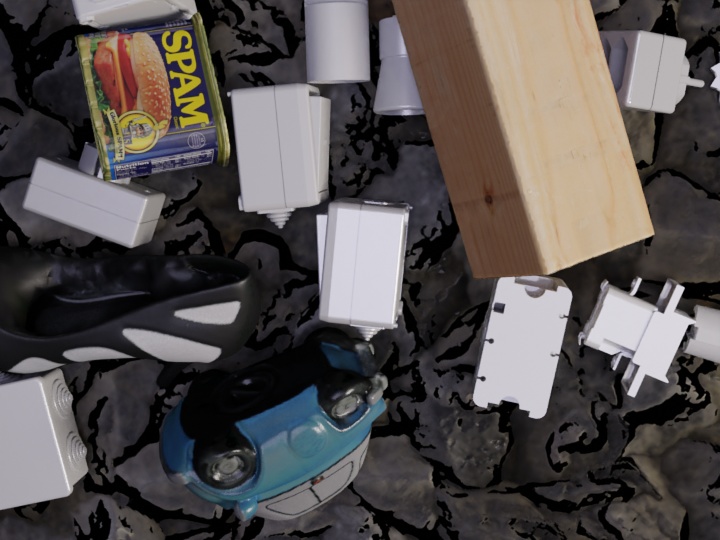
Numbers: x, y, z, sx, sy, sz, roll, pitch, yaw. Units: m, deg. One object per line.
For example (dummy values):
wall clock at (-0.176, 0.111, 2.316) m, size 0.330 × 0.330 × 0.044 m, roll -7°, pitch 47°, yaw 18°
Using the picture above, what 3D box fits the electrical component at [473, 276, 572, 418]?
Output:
electrical component at (0.109, 0.048, 0.736) m, size 0.050 × 0.055 × 0.089 m, roll 12°, pitch 98°, yaw 4°

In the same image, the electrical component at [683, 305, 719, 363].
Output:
electrical component at (0.248, 0.046, 0.732) m, size 0.046 × 0.040 × 0.040 m, roll 16°, pitch 98°, yaw 10°

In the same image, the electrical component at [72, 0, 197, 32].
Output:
electrical component at (-0.154, -0.195, 0.710) m, size 0.062 × 0.096 × 0.061 m, roll -13°, pitch 92°, yaw 7°

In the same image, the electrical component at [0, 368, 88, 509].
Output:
electrical component at (-0.254, 0.123, 0.783) m, size 0.100 × 0.048 × 0.099 m, roll -13°, pitch 96°, yaw 7°

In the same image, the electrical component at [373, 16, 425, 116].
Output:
electrical component at (0.031, -0.139, 0.728) m, size 0.044 × 0.044 × 0.065 m, roll -1°, pitch 93°, yaw 6°

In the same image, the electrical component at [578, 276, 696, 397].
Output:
electrical component at (0.187, 0.040, 0.735) m, size 0.064 × 0.042 × 0.081 m, roll 23°, pitch 98°, yaw 6°

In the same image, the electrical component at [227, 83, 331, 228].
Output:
electrical component at (-0.050, -0.077, 0.732) m, size 0.061 × 0.061 × 0.096 m, roll -5°, pitch 97°, yaw 6°

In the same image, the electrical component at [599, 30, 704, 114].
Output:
electrical component at (0.189, -0.127, 0.706) m, size 0.077 × 0.066 × 0.047 m, roll 4°, pitch 99°, yaw -24°

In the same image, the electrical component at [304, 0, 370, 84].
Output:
electrical component at (-0.016, -0.168, 0.727) m, size 0.043 × 0.043 × 0.081 m, roll -1°, pitch 97°, yaw 6°

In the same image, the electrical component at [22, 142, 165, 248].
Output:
electrical component at (-0.180, -0.066, 0.754) m, size 0.083 × 0.047 × 0.075 m, roll 20°, pitch 98°, yaw 3°

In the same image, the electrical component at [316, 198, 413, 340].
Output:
electrical component at (0.000, 0.000, 0.737) m, size 0.061 × 0.061 × 0.096 m, roll 6°, pitch 98°, yaw 5°
